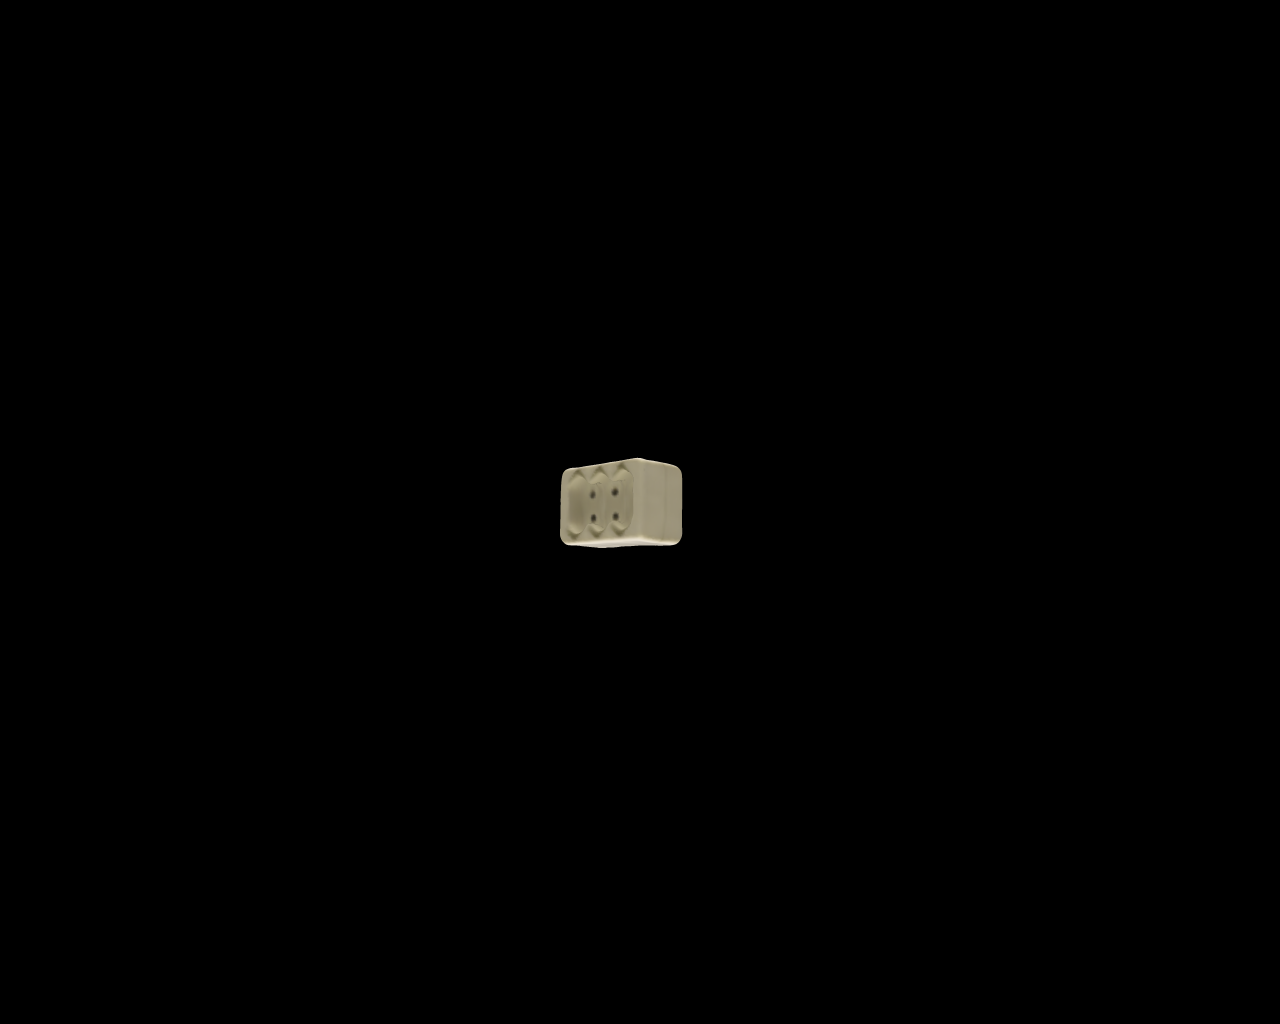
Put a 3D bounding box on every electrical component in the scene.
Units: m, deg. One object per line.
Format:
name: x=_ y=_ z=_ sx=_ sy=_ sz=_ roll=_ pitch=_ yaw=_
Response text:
electrical component: x=0.001 y=-0.003 z=0.650 sx=0.065 sy=0.047 sz=0.077 roll=-5 pitch=-8 yaw=40
